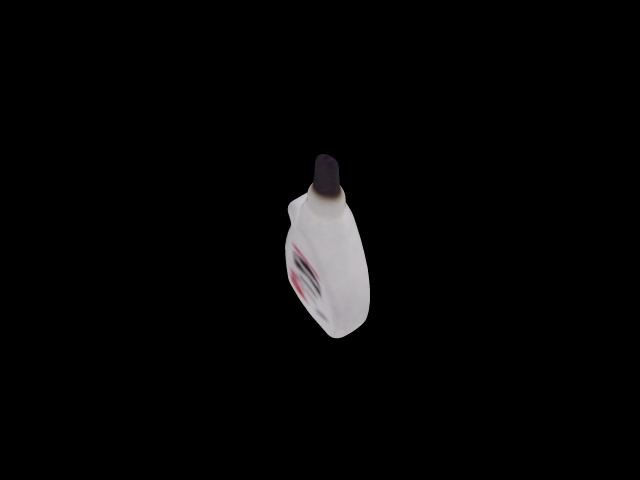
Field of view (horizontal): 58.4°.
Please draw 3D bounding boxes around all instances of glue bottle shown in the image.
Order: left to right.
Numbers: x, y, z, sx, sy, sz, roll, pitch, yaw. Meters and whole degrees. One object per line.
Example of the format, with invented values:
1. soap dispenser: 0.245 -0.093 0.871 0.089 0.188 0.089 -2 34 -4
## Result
1. glue bottle: 0.004 0.001 0.400 0.037 0.173 0.078 -33 61 -20
